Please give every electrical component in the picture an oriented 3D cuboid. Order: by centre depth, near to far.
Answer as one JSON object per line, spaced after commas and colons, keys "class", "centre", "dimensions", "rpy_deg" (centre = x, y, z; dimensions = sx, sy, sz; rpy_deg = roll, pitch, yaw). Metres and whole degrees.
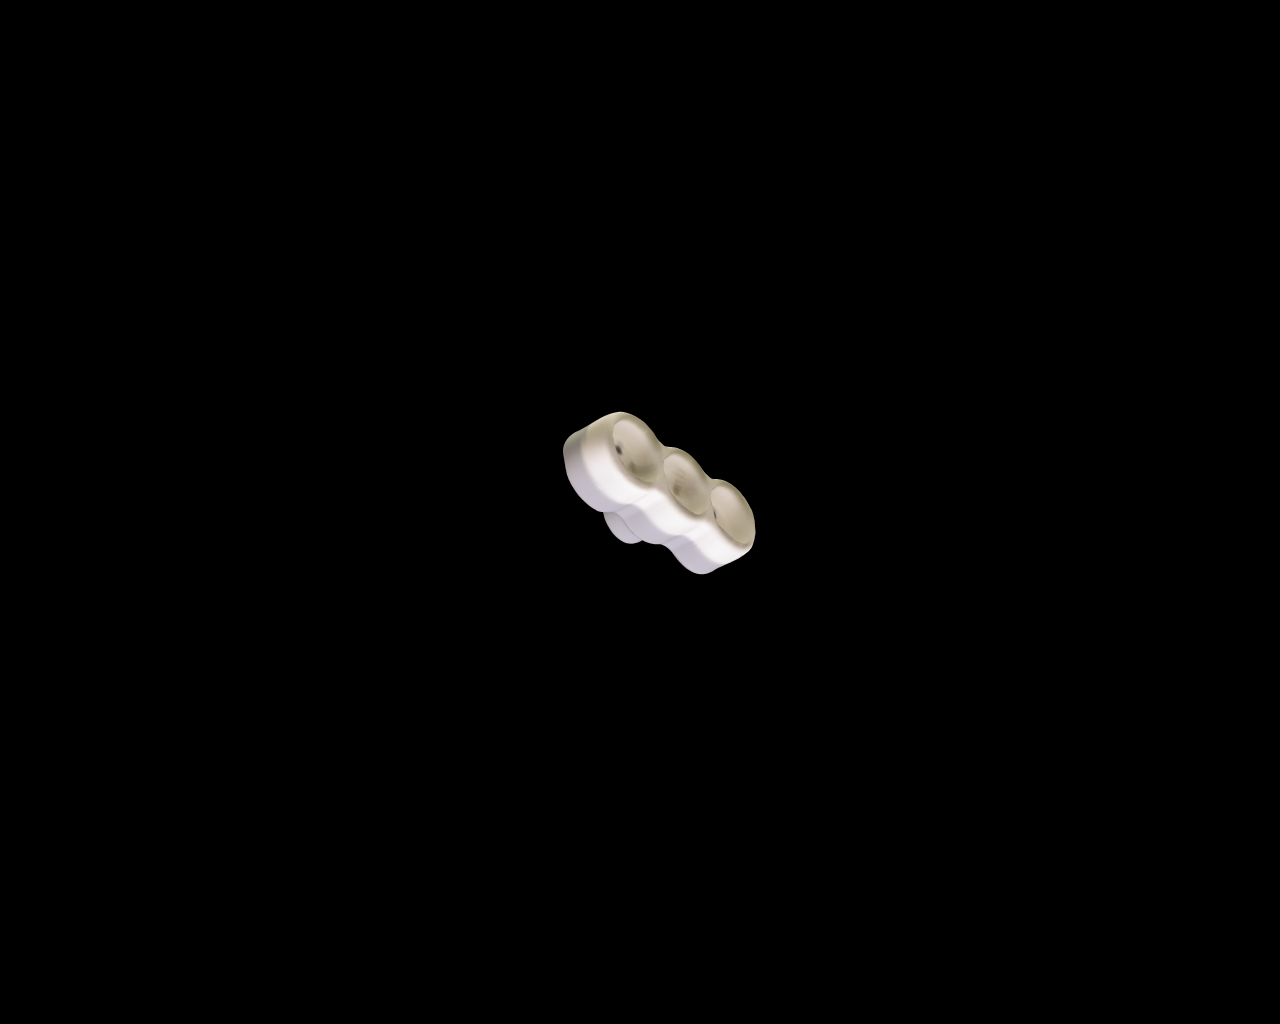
{"class": "electrical component", "centre": [0.001, -0.003, 0.650], "dimensions": [0.073, 0.052, 0.138], "rpy_deg": [-27, -44, 33]}
